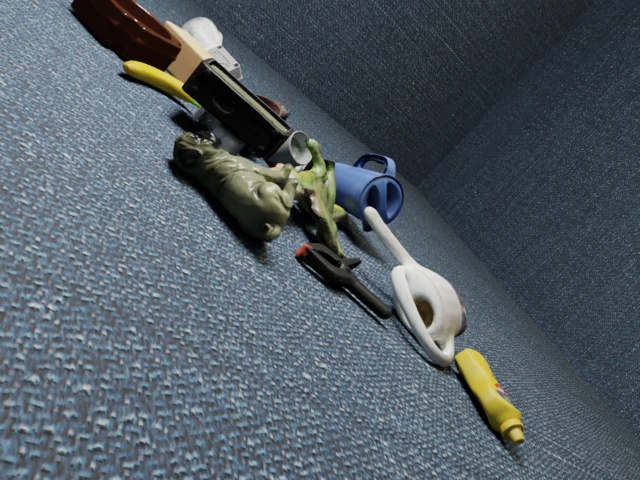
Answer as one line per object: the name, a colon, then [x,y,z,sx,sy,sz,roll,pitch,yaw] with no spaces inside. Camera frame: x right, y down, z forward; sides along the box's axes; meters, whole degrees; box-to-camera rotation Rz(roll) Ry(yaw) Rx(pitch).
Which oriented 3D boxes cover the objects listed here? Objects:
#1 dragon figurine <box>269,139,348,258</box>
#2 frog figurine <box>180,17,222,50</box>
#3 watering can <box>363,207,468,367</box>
dragon figurine: [0.003,-0.056,1.108,0.403,0.121,0.248,47,25,-48]
frog figurine: [-0.365,-0.613,1.617,0.139,0.120,0.161,-24,73,-39]
watering can: [0.205,0.094,1.083,0.223,0.103,0.353,17,47,-56]
